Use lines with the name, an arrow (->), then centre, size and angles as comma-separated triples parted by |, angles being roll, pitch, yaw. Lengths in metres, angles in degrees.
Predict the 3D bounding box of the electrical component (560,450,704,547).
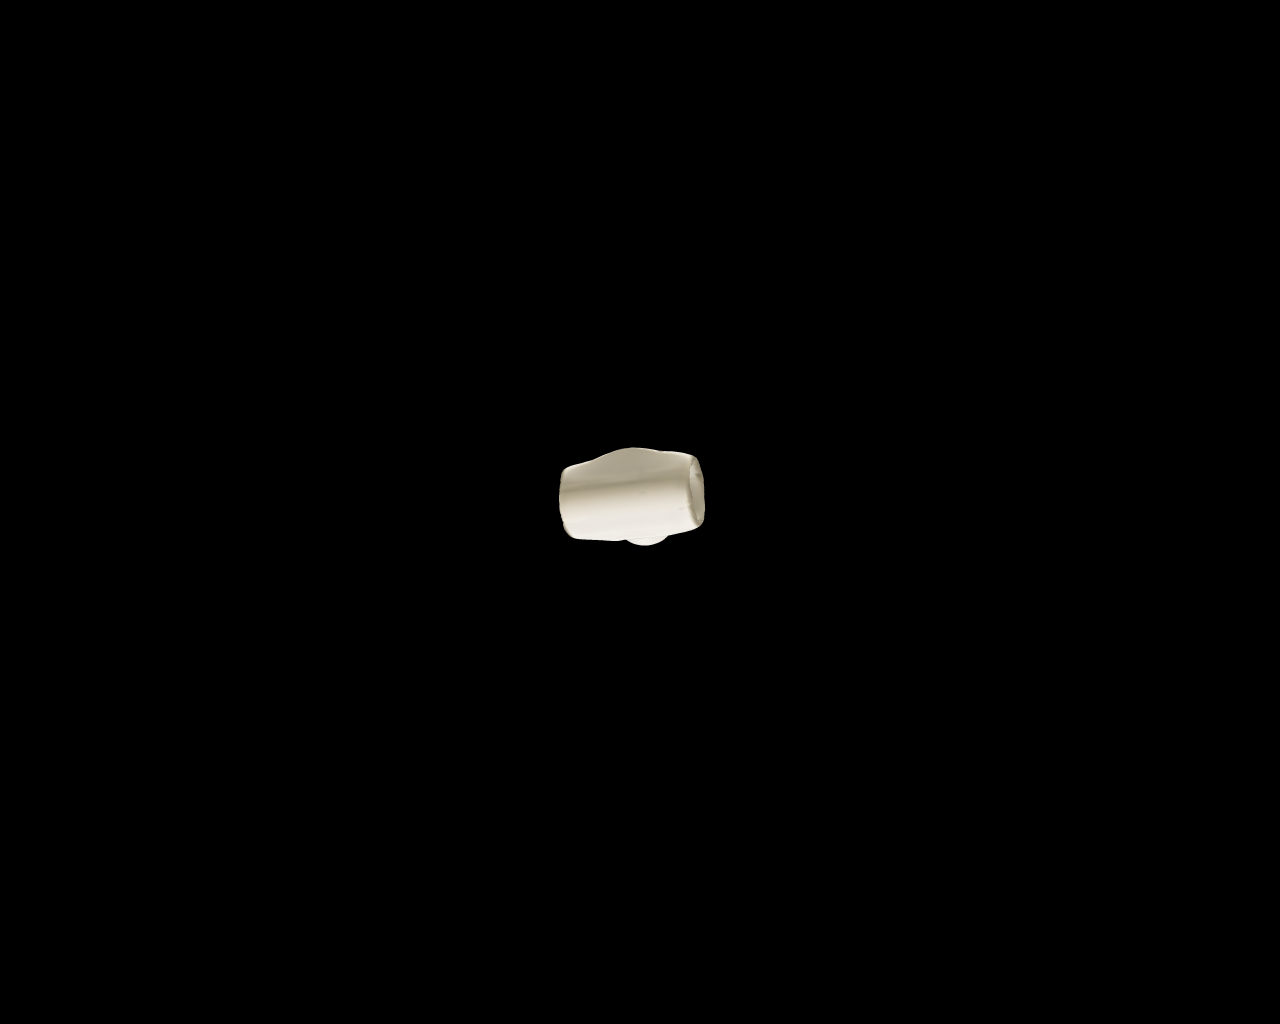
electrical component -> 0.001, -0.003, 0.650 | 0.077, 0.043, 0.079 | -6, -23, 14
